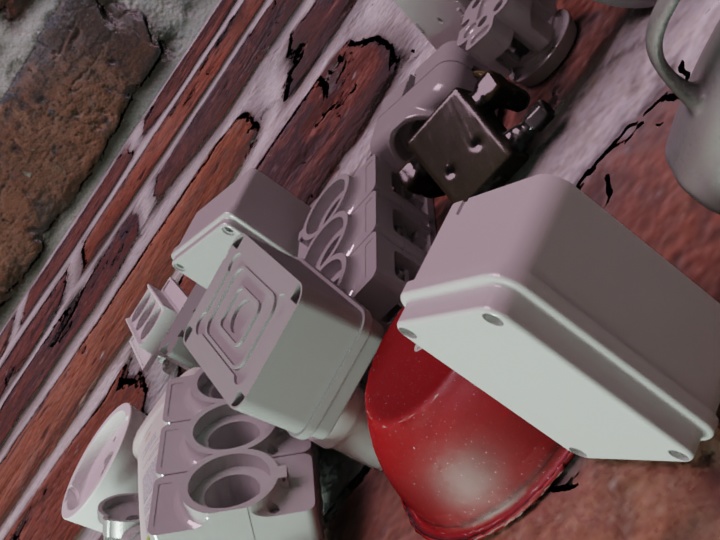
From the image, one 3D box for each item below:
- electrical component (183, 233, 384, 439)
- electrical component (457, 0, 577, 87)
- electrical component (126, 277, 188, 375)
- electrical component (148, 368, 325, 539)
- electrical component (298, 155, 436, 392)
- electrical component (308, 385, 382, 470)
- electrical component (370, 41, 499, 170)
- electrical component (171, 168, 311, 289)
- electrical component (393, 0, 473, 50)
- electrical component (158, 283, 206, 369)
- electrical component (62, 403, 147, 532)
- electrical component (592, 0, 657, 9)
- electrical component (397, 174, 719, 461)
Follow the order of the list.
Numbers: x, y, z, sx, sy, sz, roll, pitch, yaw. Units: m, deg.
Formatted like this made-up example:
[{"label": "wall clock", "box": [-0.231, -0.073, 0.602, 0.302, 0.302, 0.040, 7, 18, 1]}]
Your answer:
[{"label": "electrical component", "box": [-0.045, 0.036, 0.601, 0.078, 0.057, 0.113, -61, 30, 4]}, {"label": "electrical component", "box": [0.105, -0.159, 0.711, 0.058, 0.057, 0.078, -36, 28, 45]}, {"label": "electrical component", "box": [-0.187, 0.058, 1.059, 0.078, 0.063, 0.121, -58, 20, -2]}, {"label": "electrical component", "box": [-0.071, 0.117, 0.638, 0.089, 0.061, 0.150, -9, 28, -1]}, {"label": "electrical component", "box": [0.000, 0.000, 0.712, 0.089, 0.062, 0.150, -47, 22, 27]}, {"label": "electrical component", "box": [-0.002, 0.088, 0.607, 0.040, 0.046, 0.040, -47, 22, 26]}, {"label": "electrical component", "box": [0.053, -0.107, 0.759, 0.095, 0.054, 0.059, -37, 28, 44]}, {"label": "electrical component", "box": [-0.075, -0.013, 0.838, 0.109, 0.109, 0.056, -29, 32, 53]}, {"label": "electrical component", "box": [0.073, -0.197, 0.785, 0.048, 0.099, 0.100, -48, 18, -12]}, {"label": "electrical component", "box": [-0.127, 0.047, 0.947, 0.089, 0.056, 0.050, -61, 20, -9]}, {"label": "electrical component", "box": [-0.199, 0.175, 0.917, 0.108, 0.060, 0.108, -47, 22, 26]}, {"label": "electrical component", "box": [0.154, -0.209, 0.606, 0.108, 0.108, 0.060, -24, 33, 57]}, {"label": "electrical component", "box": [0.080, 0.023, 0.416, 0.078, 0.113, 0.057, -16, 42, 62]}]
